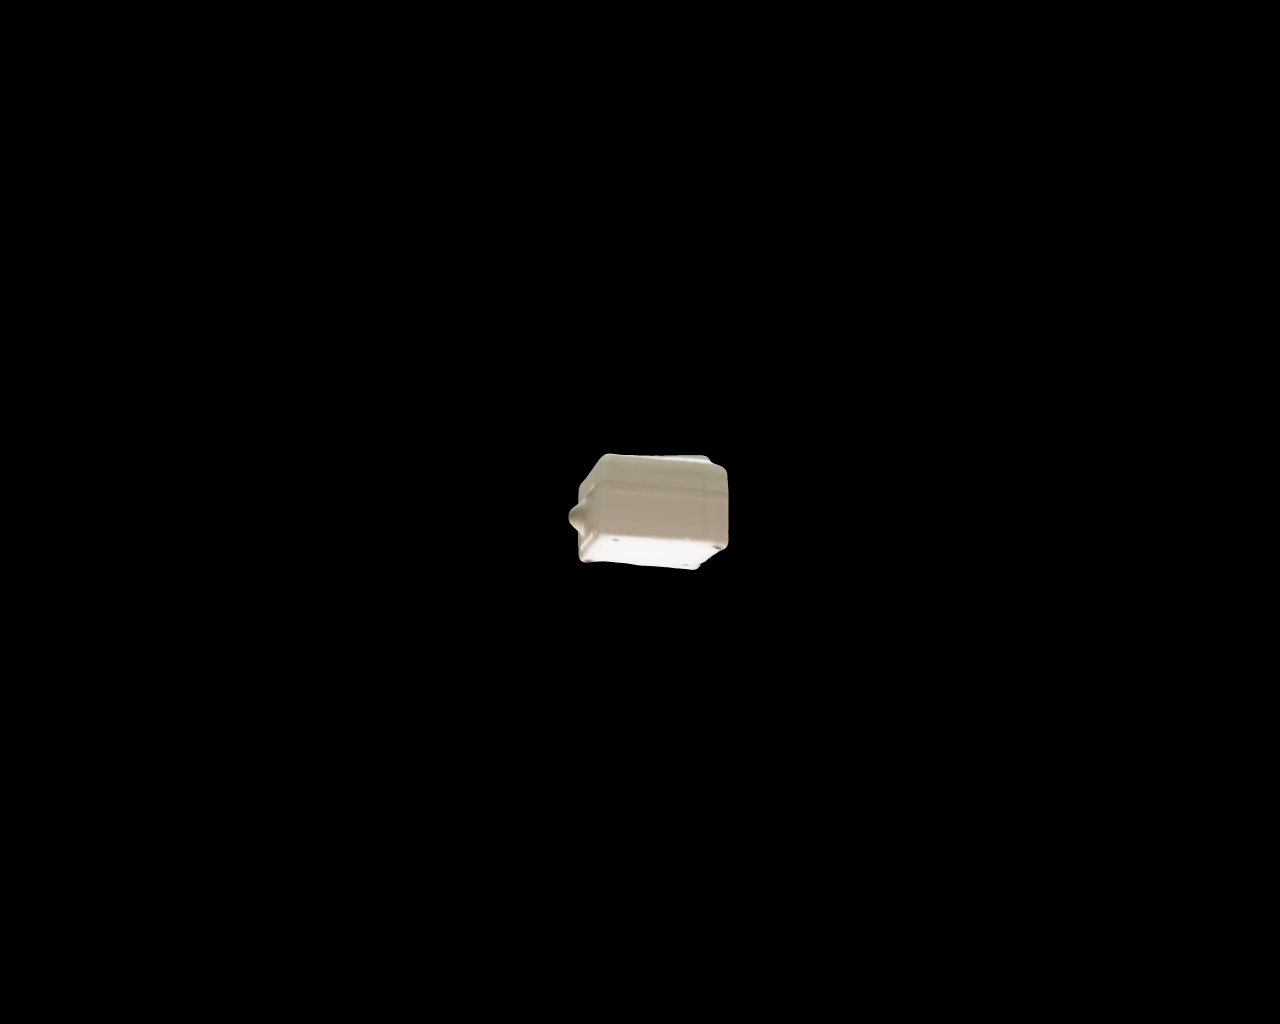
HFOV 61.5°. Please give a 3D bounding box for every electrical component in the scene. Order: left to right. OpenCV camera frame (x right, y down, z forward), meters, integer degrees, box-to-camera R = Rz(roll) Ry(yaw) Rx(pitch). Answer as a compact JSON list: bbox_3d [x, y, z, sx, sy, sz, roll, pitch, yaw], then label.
[{"bbox_3d":[0.001,-0.003,0.650,0.096,0.061,0.061,6,-19,-16],"label":"electrical component"}]
